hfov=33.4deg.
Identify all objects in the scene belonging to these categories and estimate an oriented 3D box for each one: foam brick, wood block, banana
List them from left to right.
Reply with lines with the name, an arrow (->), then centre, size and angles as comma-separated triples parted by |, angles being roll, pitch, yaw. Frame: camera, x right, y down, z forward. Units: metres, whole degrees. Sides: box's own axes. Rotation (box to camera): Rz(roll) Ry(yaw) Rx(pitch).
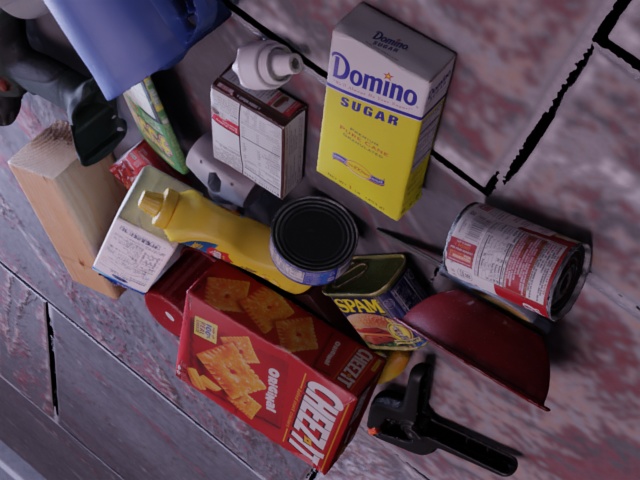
wood block -> -0.292, -0.037, 1.337 | 0.091, 0.090, 0.206 | 19, 143, 34
foam brick -> 0.012, 0.072, 1.149 | 0.078, 0.051, 0.053 | 51, 150, -15
banana -> 0.033, 0.136, 1.223 | 0.198, 0.037, 0.069 | 9, 138, 45

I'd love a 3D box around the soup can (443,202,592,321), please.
soup can -> 0.161, 0.016, 0.876 | 0.102, 0.068, 0.068 | 24, 146, 30

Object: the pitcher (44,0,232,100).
pitcher -> -0.187, -0.251, 0.893 | 0.149, 0.145, 0.242 | -30, 107, 16

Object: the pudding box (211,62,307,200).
pudding box -> -0.059, -0.102, 1.020 | 0.090, 0.039, 0.113 | 32, 151, 17

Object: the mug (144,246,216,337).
mug -> -0.165, 0.074, 1.336 | 0.093, 0.081, 0.117 | 38, 151, 8

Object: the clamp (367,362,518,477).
clamp -> 0.123, 0.215, 1.217 | 0.164, 0.036, 0.210 | 46, 153, -6

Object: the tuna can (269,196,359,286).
tuna can -> -0.007, 0.001, 1.043 | 0.086, 0.086, 0.034 | 35, 152, 13

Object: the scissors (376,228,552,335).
scissors -> 0.137, 0.040, 0.984 | 0.096, 0.016, 0.202 | 35, 177, -36

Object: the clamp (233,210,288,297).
clamp -> -0.082, 0.032, 1.226 | 0.120, 0.039, 0.171 | 7, 137, 40

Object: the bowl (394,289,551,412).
bowl -> 0.149, 0.090, 0.964 | 0.162, 0.055, 0.162 | 31, 180, 0

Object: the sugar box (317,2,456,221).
sugar box -> 0.049, -0.101, 0.881 | 0.093, 0.048, 0.176 | 32, 151, 18

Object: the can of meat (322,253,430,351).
can of meat -> 0.065, 0.064, 1.070 | 0.102, 0.057, 0.084 | -4, 130, 53

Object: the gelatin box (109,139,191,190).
gelatin box -> -0.198, -0.074, 1.233 | 0.073, 0.030, 0.089 | 48, 151, -12

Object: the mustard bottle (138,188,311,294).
mustard bottle -> -0.095, -0.005, 1.097 | 0.191, 0.058, 0.096 | 24, 174, -16

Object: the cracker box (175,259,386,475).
cracker box -> -0.051, 0.141, 1.160 | 0.214, 0.072, 0.164 | 32, 139, 13
